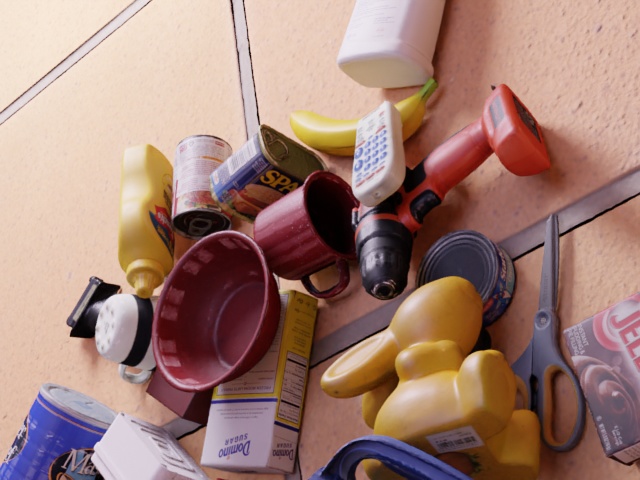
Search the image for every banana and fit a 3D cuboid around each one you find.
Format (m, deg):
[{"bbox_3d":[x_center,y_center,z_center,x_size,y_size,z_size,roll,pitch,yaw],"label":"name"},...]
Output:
[{"bbox_3d":[0.036,-0.116,1.099,0.198,0.037,0.069,-5,47,41],"label":"banana"}]

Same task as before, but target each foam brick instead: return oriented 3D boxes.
[{"bbox_3d":[-0.132,0.154,1.104,0.078,0.052,0.051,22,85,49],"label":"foam brick"}]

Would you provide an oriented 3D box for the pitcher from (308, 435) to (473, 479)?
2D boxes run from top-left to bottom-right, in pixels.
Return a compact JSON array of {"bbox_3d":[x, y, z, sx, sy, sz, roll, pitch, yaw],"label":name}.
[{"bbox_3d":[0.082,0.254,0.734,0.243,0.149,0.144,21,48,19],"label":"pitcher"}]

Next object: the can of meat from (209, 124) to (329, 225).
[{"bbox_3d":[-0.052,-0.061,1.104,0.084,0.102,0.057,-38,47,26],"label":"can of meat"}]

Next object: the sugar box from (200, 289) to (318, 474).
[{"bbox_3d":[-0.058,0.139,1.047,0.094,0.048,0.176,-9,66,41],"label":"sugar box"}]

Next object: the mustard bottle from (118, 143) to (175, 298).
[{"bbox_3d":[-0.194,-0.013,1.200,0.058,0.096,0.191,-11,47,6],"label":"mustard bottle"}]

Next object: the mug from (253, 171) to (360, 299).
[{"bbox_3d":[-0.007,0.001,1.046,0.082,0.093,0.117,-28,79,37],"label":"mug"}]

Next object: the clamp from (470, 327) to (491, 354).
[{"bbox_3d":[0.098,0.152,0.896,0.120,0.039,0.171,-29,54,35],"label":"clamp"}]

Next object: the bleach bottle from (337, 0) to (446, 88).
[{"bbox_3d":[0.097,-0.283,1.106,0.103,0.068,0.251,2,69,44],"label":"bleach bottle"}]

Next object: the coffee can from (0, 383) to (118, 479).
[{"bbox_3d":[-0.291,0.243,1.173,0.103,0.102,0.140,25,88,47],"label":"coffee can"}]

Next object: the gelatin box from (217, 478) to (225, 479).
[{"bbox_3d":[-0.081,0.279,1.007,0.073,0.030,0.089,12,78,48],"label":"gelatin box"}]

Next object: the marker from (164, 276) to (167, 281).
[{"bbox_3d":[-0.201,0.021,1.264,0.121,0.020,0.020,35,95,48],"label":"marker"}]

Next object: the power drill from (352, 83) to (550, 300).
[{"bbox_3d":[0.108,-0.044,0.939,0.188,0.057,0.184,-34,27,23],"label":"power drill"}]

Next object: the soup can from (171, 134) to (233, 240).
[{"bbox_3d":[-0.132,-0.059,1.204,0.069,0.068,0.102,-24,54,34],"label":"soup can"}]

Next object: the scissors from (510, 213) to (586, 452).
[{"bbox_3d":[0.170,0.081,0.878,0.096,0.016,0.202,-26,53,32],"label":"scissors"}]

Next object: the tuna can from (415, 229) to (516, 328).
[{"bbox_3d":[0.127,0.036,0.930,0.086,0.033,0.086,-22,55,35],"label":"tuna can"}]

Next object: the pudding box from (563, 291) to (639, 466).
[{"bbox_3d":[0.240,0.097,0.786,0.090,0.039,0.113,-33,49,27],"label":"pudding box"}]

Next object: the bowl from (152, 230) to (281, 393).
[{"bbox_3d":[-0.090,0.075,1.033,0.162,0.055,0.162,-21,57,36],"label":"bowl"}]
